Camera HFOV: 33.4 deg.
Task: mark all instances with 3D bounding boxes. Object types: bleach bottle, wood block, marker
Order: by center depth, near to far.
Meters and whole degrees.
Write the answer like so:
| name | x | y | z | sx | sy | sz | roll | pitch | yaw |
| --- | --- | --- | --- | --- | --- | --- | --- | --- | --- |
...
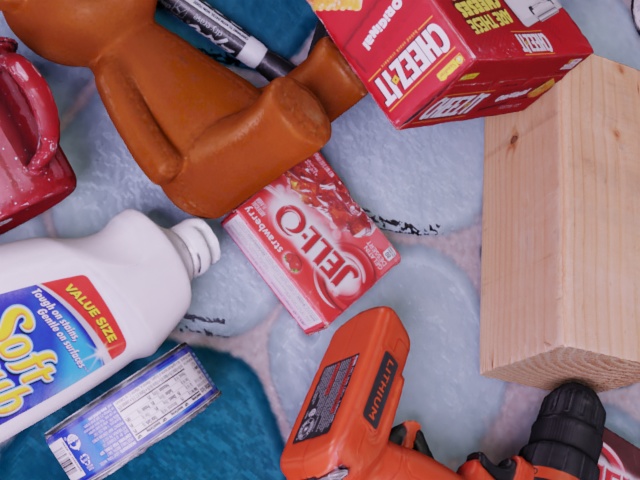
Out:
| name | x | y | z | sx | sy | sz | roll | pitch | yaw |
| --- | --- | --- | --- | --- | --- | --- | --- | --- | --- |
| bleach bottle | -0.157 | 0.042 | 0.521 | 0.250 | 0.068 | 0.102 | -29 | 113 | -34 |
| marker | -0.063 | -0.132 | 0.667 | 0.121 | 0.020 | 0.020 | 33 | 60 | -14 |
| wood block | 0.167 | -0.011 | 0.706 | 0.090 | 0.091 | 0.206 | 14 | 67 | -24 |

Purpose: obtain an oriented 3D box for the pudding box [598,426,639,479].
| name | x | y | z | sx | sy | sz | roll | pitch | yaw |
| --- | --- | --- | --- | --- | --- | --- | --- | --- | --- |
| pudding box | 0.192 | 0.180 | 0.683 | 0.113 | 0.039 | 0.090 | 33 | 60 | -14 |

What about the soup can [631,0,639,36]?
| name | x | y | z | sx | sy | sz | roll | pitch | yaw |
| --- | --- | --- | --- | --- | --- | --- | --- | --- | --- |
| soup can | 0.304 | -0.194 | 0.837 | 0.068 | 0.102 | 0.068 | 9 | 69 | -25 |

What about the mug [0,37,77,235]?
| name | x | y | z | sx | sy | sz | roll | pitch | yaw |
| --- | --- | --- | --- | --- | --- | --- | --- | --- | --- |
| mug | -0.167 | -0.048 | 0.528 | 0.093 | 0.117 | 0.081 | -32 | 95 | -53 |

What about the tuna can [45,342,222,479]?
| name | x | y | z | sx | sy | sz | roll | pitch | yaw |
| --- | --- | --- | --- | --- | --- | --- | --- | --- | --- |
| tuna can | -0.094 | 0.087 | 0.534 | 0.086 | 0.086 | 0.034 | -33 | 89 | -33 |

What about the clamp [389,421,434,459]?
| name | x | y | z | sx | sy | sz | roll | pitch | yaw |
| --- | --- | --- | --- | --- | --- | --- | --- | --- | --- |
| clamp | 0.029 | 0.185 | 0.594 | 0.120 | 0.039 | 0.171 | 14 | 61 | -29 |

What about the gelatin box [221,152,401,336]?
| name | x | y | z | sx | sy | sz | roll | pitch | yaw |
| --- | --- | --- | --- | --- | --- | --- | --- | --- | --- |
| gelatin box | -0.004 | 0.001 | 0.645 | 0.073 | 0.030 | 0.089 | -40 | 93 | -32 |

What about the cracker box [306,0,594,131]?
| name | x | y | z | sx | sy | sz | roll | pitch | yaw |
| --- | --- | --- | --- | --- | --- | --- | --- | --- | --- |
| cracker box | 0.048 | -0.172 | 0.641 | 0.163 | 0.072 | 0.214 | -16 | 69 | -52 |

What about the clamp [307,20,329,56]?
| name | x | y | z | sx | sy | sz | roll | pitch | yaw |
| --- | --- | --- | --- | --- | --- | --- | --- | --- | --- |
| clamp | 0.075 | -0.153 | 0.738 | 0.164 | 0.036 | 0.209 | 48 | 56 | -3 |

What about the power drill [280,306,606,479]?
| name | x | y | z | sx | sy | sz | roll | pitch | yaw |
| --- | --- | --- | --- | --- | --- | --- | --- | --- | --- |
| power drill | 0.081 | 0.120 | 0.596 | 0.187 | 0.057 | 0.184 | 38 | 51 | -16 |
